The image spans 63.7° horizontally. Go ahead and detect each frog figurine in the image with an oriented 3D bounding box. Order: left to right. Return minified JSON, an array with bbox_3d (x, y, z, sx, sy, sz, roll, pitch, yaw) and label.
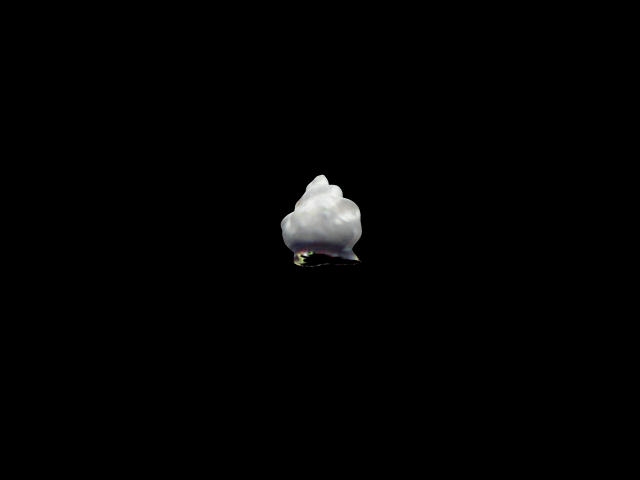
[{"bbox_3d":[0.003,-0.043,0.850,0.136,0.162,0.121,-13,-23,34],"label":"frog figurine"}]
